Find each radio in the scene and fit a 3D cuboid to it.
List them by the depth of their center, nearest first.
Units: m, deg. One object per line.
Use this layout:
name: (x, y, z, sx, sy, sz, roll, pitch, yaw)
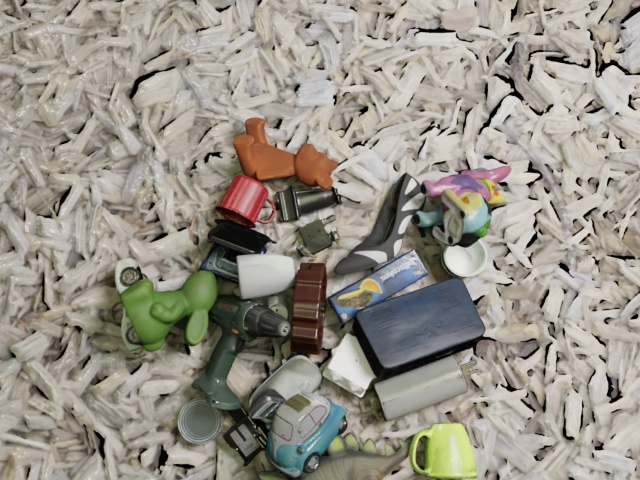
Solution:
radio: (0.190, 0.169, 1.030, 0.230, 0.073, 0.131, -17, 61, -11)

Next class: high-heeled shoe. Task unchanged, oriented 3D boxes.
high-heeled shoe: (0.119, -0.035, 1.092, 0.249, 0.086, 0.145, -24, 99, -21)

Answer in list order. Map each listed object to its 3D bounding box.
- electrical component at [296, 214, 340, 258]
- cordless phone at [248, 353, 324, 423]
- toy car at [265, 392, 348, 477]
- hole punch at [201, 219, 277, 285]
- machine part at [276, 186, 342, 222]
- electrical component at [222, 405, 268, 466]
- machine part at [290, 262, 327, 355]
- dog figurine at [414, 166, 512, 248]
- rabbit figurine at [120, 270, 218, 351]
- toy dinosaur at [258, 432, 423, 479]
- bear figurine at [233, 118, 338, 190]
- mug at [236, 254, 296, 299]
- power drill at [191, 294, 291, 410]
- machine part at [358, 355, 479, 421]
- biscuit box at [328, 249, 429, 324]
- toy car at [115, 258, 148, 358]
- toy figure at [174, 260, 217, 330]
electrical component: (-0.004, -0.003, 1.119, 0.102, 0.045, 0.078, -21, 80, -3)
cordless phone: (-0.071, 0.272, 0.993, 0.146, 0.184, 0.089, -41, 76, -6)
toy car: (-0.029, 0.328, 0.957, 0.162, 0.102, 0.109, -37, 35, -29)
hole punch: (-0.171, 0.025, 1.095, 0.142, 0.116, 0.092, 18, 113, 6)
machine part: (-0.023, -0.083, 1.141, 0.139, 0.039, 0.084, -9, 73, 1)
electrical component: (-0.146, 0.362, 1.037, 0.075, 0.047, 0.119, -37, 82, 11)
machine part: (-0.020, 0.130, 1.028, 0.056, 0.179, 0.179, 5, 78, 5)
dog figurine: (0.309, -0.079, 1.061, 0.219, 0.108, 0.192, -17, 35, -24)
rabbit figurine: (-0.266, 0.126, 1.008, 0.170, 0.121, 0.159, -25, 85, -15)
toy dinosaur: (-0.013, 0.476, 0.994, 0.471, 0.105, 0.199, -29, 71, -14)
bear figurine: (-0.065, -0.172, 1.110, 0.196, 0.131, 0.120, 4, 41, 15)
mug: (-0.101, 0.073, 1.016, 0.107, 0.109, 0.081, -6, 54, -8)
power drill: (-0.160, 0.209, 1.016, 0.232, 0.086, 0.207, 20, 97, 47)
machine part: (0.192, 0.286, 1.037, 0.243, 0.079, 0.079, -20, 78, -3)
biscuit box: (0.116, 0.093, 1.085, 0.203, 0.059, 0.063, -30, 86, -5)
toy car: (-0.376, 0.136, 1.086, 0.056, 0.073, 0.201, -10, 78, -4)
toy figure: (-0.251, 0.109, 1.099, 0.064, 0.058, 0.154, 34, 77, -33)
